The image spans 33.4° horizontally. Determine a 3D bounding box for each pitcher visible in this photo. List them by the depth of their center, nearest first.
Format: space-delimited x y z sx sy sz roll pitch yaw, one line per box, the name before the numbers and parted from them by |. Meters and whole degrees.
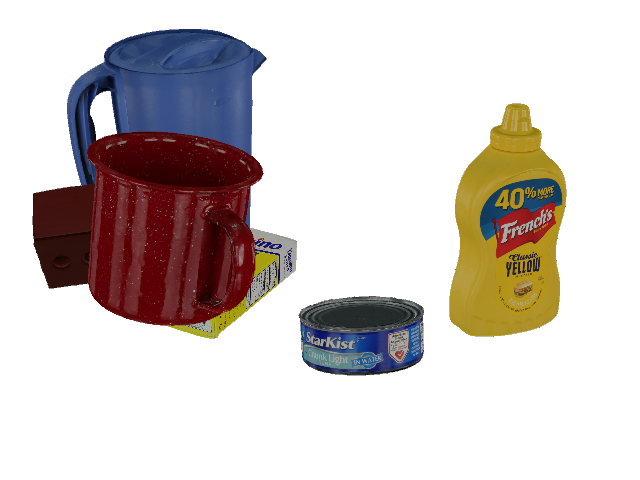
pitcher | -0.134 -0.066 0.996 0.149 0.243 0.145 6 28 13

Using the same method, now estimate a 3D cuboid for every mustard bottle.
mustard bottle | 0.158 -0.019 0.887 0.096 0.192 0.058 -8 22 -20

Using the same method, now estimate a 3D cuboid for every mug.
mug | -0.074 -0.002 0.571 0.093 0.081 0.117 -12 30 -43

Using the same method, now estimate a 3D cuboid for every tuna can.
tuna can | 0.028 0.065 0.733 0.086 0.034 0.086 -3 11 0

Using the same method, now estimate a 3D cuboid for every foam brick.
foam brick | -0.167 -0.005 0.778 0.078 0.051 0.053 -9 -42 -5

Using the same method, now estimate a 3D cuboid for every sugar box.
sugar box | -0.105 0.038 1.128 0.093 0.048 0.176 14 31 22
